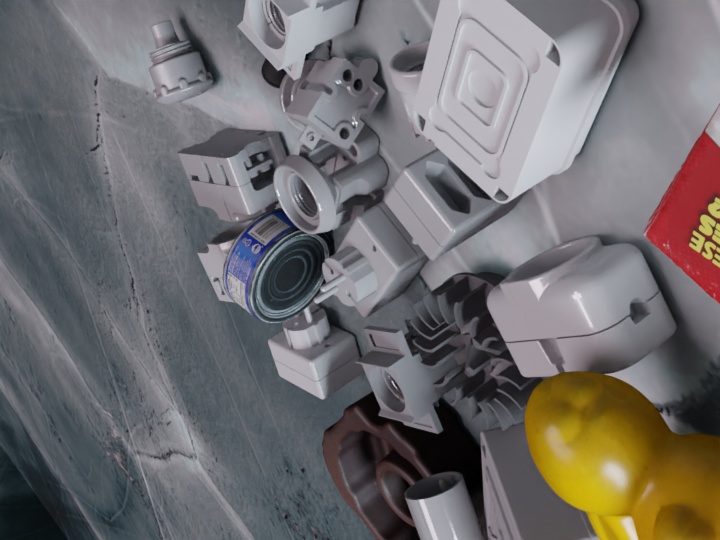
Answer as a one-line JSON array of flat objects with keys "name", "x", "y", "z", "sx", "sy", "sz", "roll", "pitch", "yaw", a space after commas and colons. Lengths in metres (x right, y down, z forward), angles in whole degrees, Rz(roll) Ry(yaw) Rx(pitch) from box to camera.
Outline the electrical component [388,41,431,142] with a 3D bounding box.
[{"name": "electrical component", "x": 0.041, "y": -0.102, "z": 0.615, "sx": 0.040, "sy": 0.040, "sz": 0.046, "roll": 26, "pitch": 144, "yaw": 46}]

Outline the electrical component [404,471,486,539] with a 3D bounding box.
[{"name": "electrical component", "x": 0.065, "y": 0.188, "z": 0.757, "sx": 0.043, "sy": 0.043, "sz": 0.081, "roll": -7, "pitch": 105, "yaw": 60}]

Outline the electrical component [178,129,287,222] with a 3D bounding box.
[{"name": "electrical component", "x": -0.095, "y": -0.075, "z": 0.848, "sx": 0.089, "sy": 0.050, "sz": 0.055, "roll": 13, "pitch": 129, "yaw": 53}]

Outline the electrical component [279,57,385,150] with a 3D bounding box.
[{"name": "electrical component", "x": -0.022, "y": -0.110, "z": 0.692, "sx": 0.048, "sy": 0.066, "sz": 0.055, "roll": 34, "pitch": 176, "yaw": -33}]

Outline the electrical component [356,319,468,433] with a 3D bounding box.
[{"name": "electrical component", "x": 0.040, "y": 0.071, "z": 0.760, "sx": 0.042, "sy": 0.064, "sz": 0.081, "roll": 5, "pitch": 122, "yaw": 58}]

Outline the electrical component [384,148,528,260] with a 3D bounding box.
[{"name": "electrical component", "x": 0.051, "y": -0.037, "z": 0.632, "sx": 0.047, "sy": 0.066, "sz": 0.076, "roll": 53, "pitch": 152, "yaw": 11}]

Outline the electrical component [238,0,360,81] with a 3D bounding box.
[{"name": "electrical component", "x": -0.035, "y": -0.161, "z": 0.650, "sx": 0.042, "sy": 0.064, "sz": 0.081, "roll": 48, "pitch": 151, "yaw": 17}]

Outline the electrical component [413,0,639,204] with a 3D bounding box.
[{"name": "electrical component", "x": 0.080, "y": -0.100, "z": 0.534, "sx": 0.078, "sy": 0.057, "sz": 0.113, "roll": 46, "pitch": 150, "yaw": 22}]

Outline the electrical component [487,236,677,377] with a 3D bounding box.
[{"name": "electrical component", "x": 0.118, "y": 0.020, "z": 0.594, "sx": 0.095, "sy": 0.054, "sz": 0.059, "roll": -13, "pitch": 106, "yaw": 61}]

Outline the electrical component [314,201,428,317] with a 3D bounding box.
[{"name": "electrical component", "x": 0.000, "y": 0.000, "z": 0.741, "sx": 0.047, "sy": 0.076, "sz": 0.083, "roll": 52, "pitch": 152, "yaw": 11}]

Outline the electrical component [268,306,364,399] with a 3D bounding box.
[{"name": "electrical component", "x": -0.042, "y": 0.056, "z": 0.895, "sx": 0.066, "sy": 0.047, "sz": 0.076, "roll": 21, "pitch": 134, "yaw": 49}]

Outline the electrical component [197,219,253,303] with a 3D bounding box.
[{"name": "electrical component", "x": -0.093, "y": -0.008, "z": 0.911, "sx": 0.089, "sy": 0.050, "sz": 0.055, "roll": 4, "pitch": 121, "yaw": 57}]

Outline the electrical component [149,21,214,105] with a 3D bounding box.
[{"name": "electrical component", "x": -0.147, "y": -0.165, "z": 0.850, "sx": 0.048, "sy": 0.048, "sz": 0.062, "roll": -3, "pitch": 109, "yaw": 59}]

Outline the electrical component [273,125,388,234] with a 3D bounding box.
[{"name": "electrical component", "x": -0.021, "y": -0.060, "z": 0.736, "sx": 0.058, "sy": 0.057, "sz": 0.078, "roll": 46, "pitch": 150, "yaw": 22}]

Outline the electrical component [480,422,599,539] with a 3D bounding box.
[{"name": "electrical component", "x": 0.118, "y": 0.170, "z": 0.694, "sx": 0.108, "sy": 0.056, "sz": 0.108, "roll": -106, "pitch": 7, "yaw": -52}]
